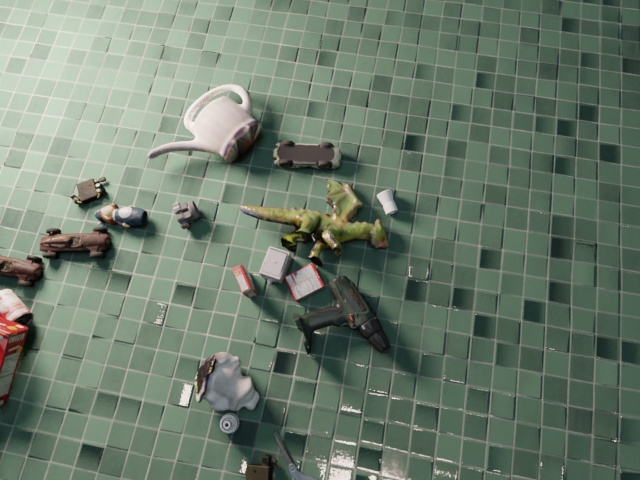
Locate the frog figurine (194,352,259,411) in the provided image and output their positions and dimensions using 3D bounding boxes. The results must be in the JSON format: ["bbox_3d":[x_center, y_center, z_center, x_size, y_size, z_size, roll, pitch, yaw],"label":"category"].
[{"bbox_3d":[-0.229,0.363,1.303,0.158,0.121,0.140,26,62,-27],"label":"frog figurine"}]

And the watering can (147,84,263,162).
[{"bbox_3d":[-0.318,-0.310,1.515,0.226,0.102,0.350,39,77,13],"label":"watering can"}]

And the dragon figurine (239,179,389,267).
[{"bbox_3d":[0.004,-0.073,1.443,0.412,0.119,0.247,31,59,10],"label":"dragon figurine"}]
